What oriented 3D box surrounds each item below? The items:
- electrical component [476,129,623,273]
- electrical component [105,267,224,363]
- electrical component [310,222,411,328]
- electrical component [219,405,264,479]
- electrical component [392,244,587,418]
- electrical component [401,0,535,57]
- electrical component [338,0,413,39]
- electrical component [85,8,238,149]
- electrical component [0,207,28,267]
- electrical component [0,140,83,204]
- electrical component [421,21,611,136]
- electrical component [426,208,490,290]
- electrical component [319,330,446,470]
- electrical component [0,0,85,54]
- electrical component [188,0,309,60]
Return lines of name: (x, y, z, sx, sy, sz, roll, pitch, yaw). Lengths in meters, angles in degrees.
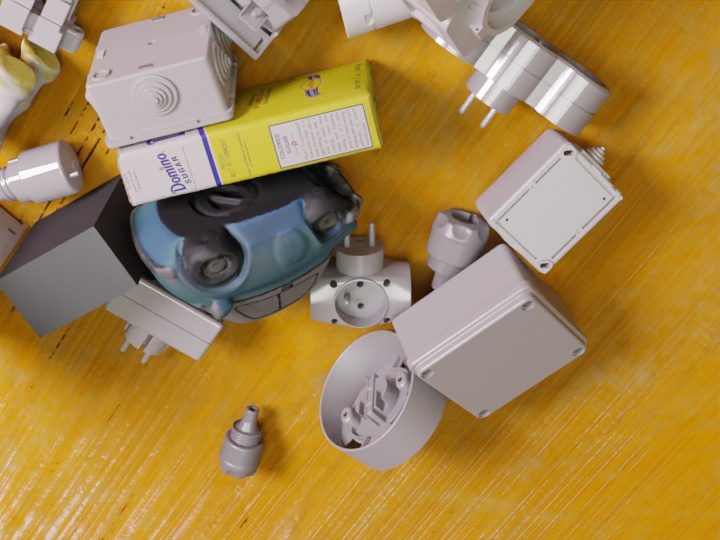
electrical component: (0.141, -0.057, 0.790, 0.062, 0.061, 0.096, 41, 101, -18)
electrical component: (-0.159, 0.040, 0.838, 0.083, 0.047, 0.075, 32, 111, -15)
electrical component: (0.000, 0.000, 0.821, 0.077, 0.044, 0.079, -1, 116, 0)
electrical component: (-0.096, 0.141, 0.894, 0.035, 0.035, 0.061, 13, 113, -7)
electrical component: (0.100, 0.049, 0.818, 0.109, 0.056, 0.109, -36, 138, 15)
electrical component: (0.099, -0.228, 0.649, 0.186, 0.105, 0.060, -47, 67, 5)
electrical component: (0.008, -0.189, 0.726, 0.047, 0.055, 0.055, -15, 115, 2)
electrical component: (-0.133, -0.134, 0.727, 0.100, 0.099, 0.048, -13, 128, 6)
electrical component: (-0.313, 0.020, 0.750, 0.105, 0.186, 0.060, -41, 109, 17)
electrical component: (-0.241, -0.068, 0.789, 0.078, 0.040, 0.040, -15, 115, 7)
electrical component: (0.100, -0.134, 0.753, 0.138, 0.052, 0.073, 31, 111, -14)
electrical component: (0.071, -0.012, 0.817, 0.043, 0.043, 0.062, 13, 116, -6)
electrical component: (0.017, 0.104, 0.845, 0.099, 0.099, 0.064, -40, 115, 17)
electrical component: (-0.213, -0.187, 0.730, 0.066, 0.048, 0.055, 28, 120, -13)
electrical component: (-0.087, -0.210, 0.702, 0.121, 0.063, 0.078, 40, 68, -18)
